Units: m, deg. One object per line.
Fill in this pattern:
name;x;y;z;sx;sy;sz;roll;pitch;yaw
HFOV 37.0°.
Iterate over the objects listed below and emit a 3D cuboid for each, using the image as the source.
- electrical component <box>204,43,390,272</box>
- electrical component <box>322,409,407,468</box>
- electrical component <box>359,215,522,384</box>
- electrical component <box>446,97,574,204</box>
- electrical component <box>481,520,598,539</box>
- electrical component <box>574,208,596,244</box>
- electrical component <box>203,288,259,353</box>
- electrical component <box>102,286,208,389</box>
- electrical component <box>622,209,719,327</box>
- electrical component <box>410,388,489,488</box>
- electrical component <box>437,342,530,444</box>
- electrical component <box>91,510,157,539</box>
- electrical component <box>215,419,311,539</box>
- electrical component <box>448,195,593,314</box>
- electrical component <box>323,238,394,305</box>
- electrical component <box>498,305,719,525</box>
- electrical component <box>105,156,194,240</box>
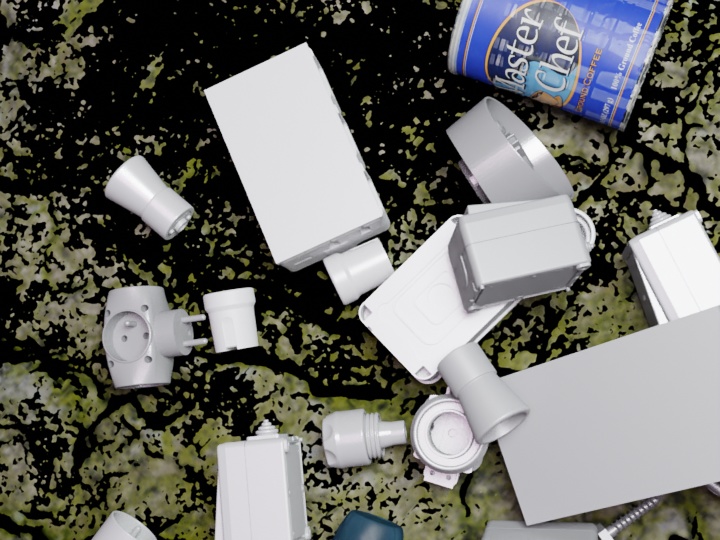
electrical component;-0.047;-0.085;0.843;0.089;0.062;0.150;-24;79;5
electrical component;0.004;0.126;0.816;0.062;0.043;0.043;-8;81;6
electrical component;0.064;0.023;0.814;0.113;0.057;0.078;-44;79;1
electrical component;0.111;-0.081;0.803;0.064;0.099;0.099;-33;79;9
electrical component;0.124;0.217;0.775;0.096;0.061;0.061;-2;95;14
electrical component;0.156;-0.024;0.811;0.040;0.046;0.040;-1;82;9
electrical component;-0.100;0.040;0.847;0.040;0.040;0.046;-10;87;7
electrical component;-0.158;0.051;0.848;0.079;0.044;0.077;-8;81;15
electrical component;0.230;0.003;0.789;0.061;0.062;0.096;-26;79;5
electrical component;0.068;0.122;0.800;0.058;0.057;0.078;15;85;10
electrical component;0.084;0.084;0.757;0.044;0.044;0.065;-34;66;3
electrical component;-0.183;0.241;0.829;0.079;0.043;0.077;37;89;12
electrical component;-0.076;0.162;0.814;0.061;0.062;0.096;-7;81;8
electrical component;0.115;-0.016;0.751;0.096;0.061;0.061;-12;72;-8
electrical component;0.000;0.000;0.836;0.046;0.040;0.040;-25;79;-1
electrical component;0.189;0.100;0.744;0.186;0.060;0.105;-24;80;36
electrical component;-0.167;-0.055;0.869;0.065;0.044;0.044;40;90;7
